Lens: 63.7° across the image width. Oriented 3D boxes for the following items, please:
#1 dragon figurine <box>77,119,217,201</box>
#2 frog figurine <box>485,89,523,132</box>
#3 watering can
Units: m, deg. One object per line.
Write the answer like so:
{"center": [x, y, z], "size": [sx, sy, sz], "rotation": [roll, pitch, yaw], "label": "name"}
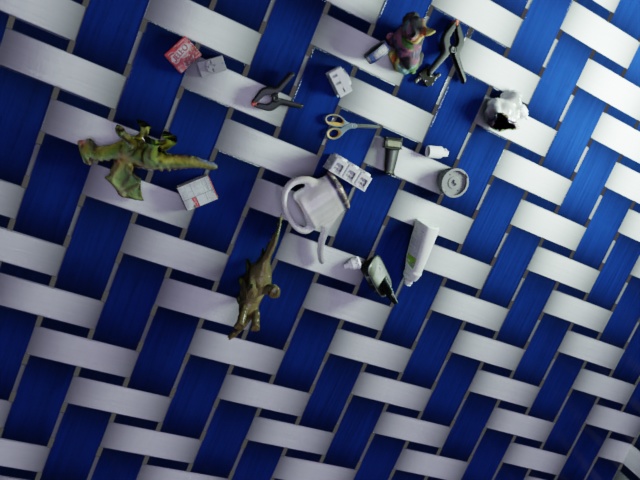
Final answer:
{"center": [-0.559, -0.232, 1.629], "size": [0.408, 0.125, 0.239], "rotation": [26, 114, -17], "label": "dragon figurine"}
{"center": [0.668, -0.478, 1.870], "size": [0.137, 0.120, 0.163], "rotation": [21, 63, -10], "label": "frog figurine"}
{"center": [0.005, -0.090, 1.792], "size": [0.225, 0.106, 0.341], "rotation": [-32, 120, -4], "label": "watering can"}
